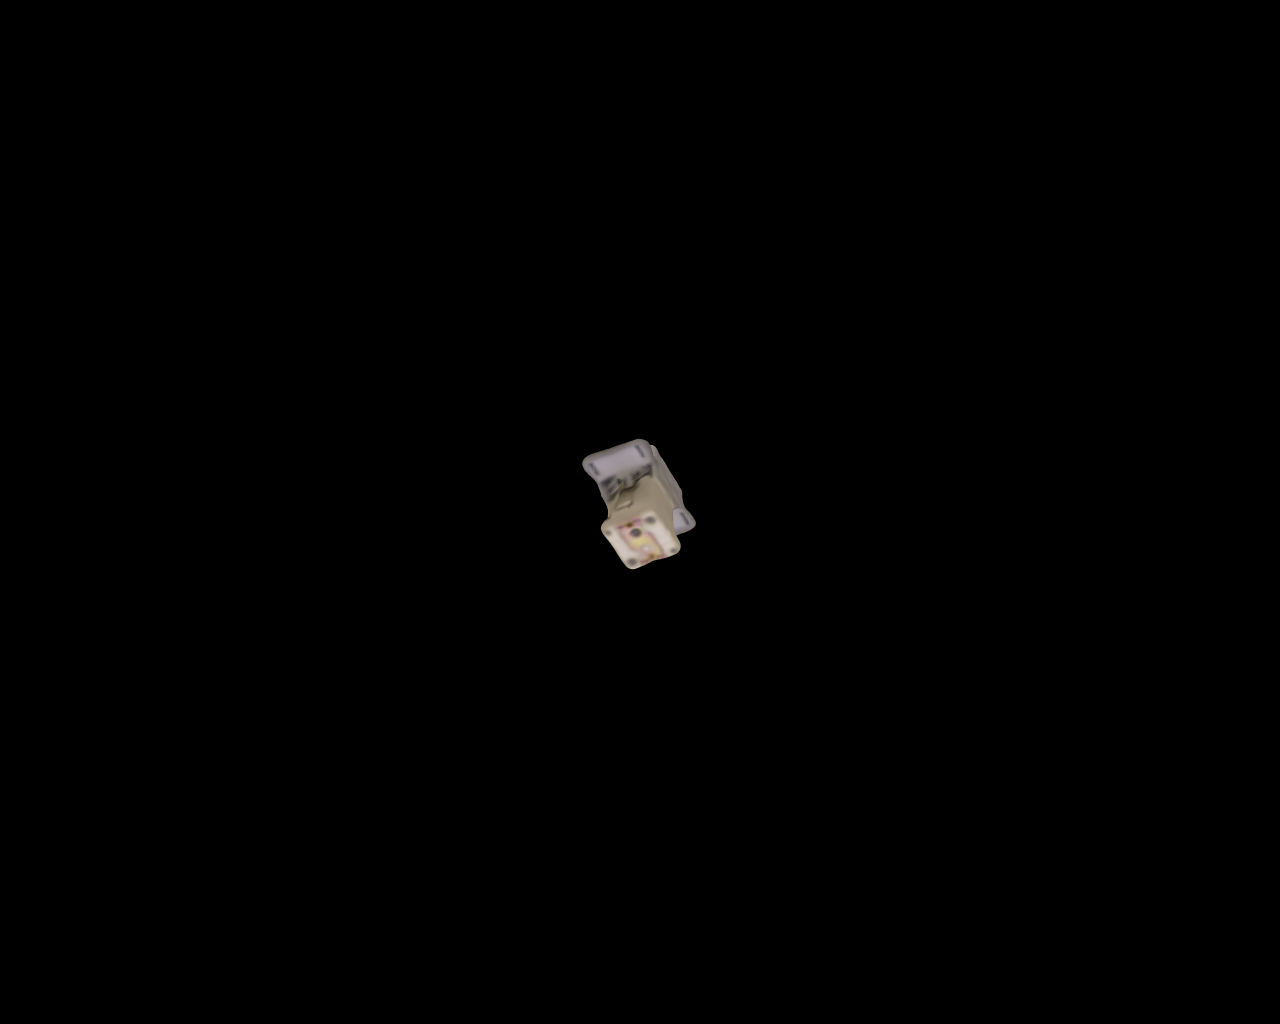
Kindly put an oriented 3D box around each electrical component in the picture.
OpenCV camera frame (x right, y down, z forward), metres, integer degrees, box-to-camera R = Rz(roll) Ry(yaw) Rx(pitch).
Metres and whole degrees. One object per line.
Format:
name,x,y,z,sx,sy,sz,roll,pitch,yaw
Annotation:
electrical component,0.001,-0.003,0.650,0.042,0.064,0.081,-20,-50,17
